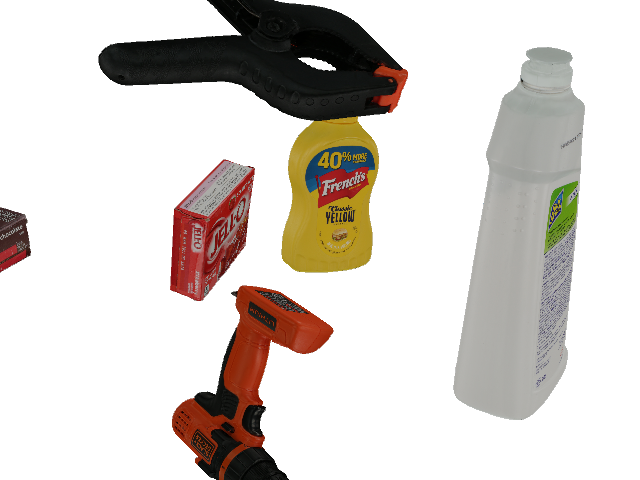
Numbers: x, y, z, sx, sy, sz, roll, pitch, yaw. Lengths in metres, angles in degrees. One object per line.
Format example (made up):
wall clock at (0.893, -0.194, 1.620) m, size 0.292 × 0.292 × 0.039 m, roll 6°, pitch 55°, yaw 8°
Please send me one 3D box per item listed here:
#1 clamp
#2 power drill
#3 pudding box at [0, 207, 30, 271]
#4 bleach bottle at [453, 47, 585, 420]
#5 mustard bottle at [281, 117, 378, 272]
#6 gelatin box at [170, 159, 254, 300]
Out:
clamp at (-0.038, -0.108, 0.616) m, size 0.171 × 0.120 × 0.039 m, roll 25°, pitch -29°, yaw 9°
power drill at (-0.058, 0.151, 1.021) m, size 0.057 × 0.188 × 0.185 m, roll 14°, pitch 13°, yaw -47°
pudding box at (-0.280, 0.001, 0.763) m, size 0.114 × 0.039 × 0.089 m, roll 13°, pitch 30°, yaw 28°
bleach bottle at (0.140, -0.007, 0.714) m, size 0.068 × 0.251 × 0.102 m, roll 16°, pitch 33°, yaw 24°
mustard bottle at (0.013, -0.065, 1.104) m, size 0.096 × 0.192 × 0.058 m, roll -4°, pitch 21°, yaw -24°
gelatin box at (-0.081, -0.009, 0.802) m, size 0.030 × 0.073 × 0.089 m, roll 17°, pitch 34°, yaw 12°
